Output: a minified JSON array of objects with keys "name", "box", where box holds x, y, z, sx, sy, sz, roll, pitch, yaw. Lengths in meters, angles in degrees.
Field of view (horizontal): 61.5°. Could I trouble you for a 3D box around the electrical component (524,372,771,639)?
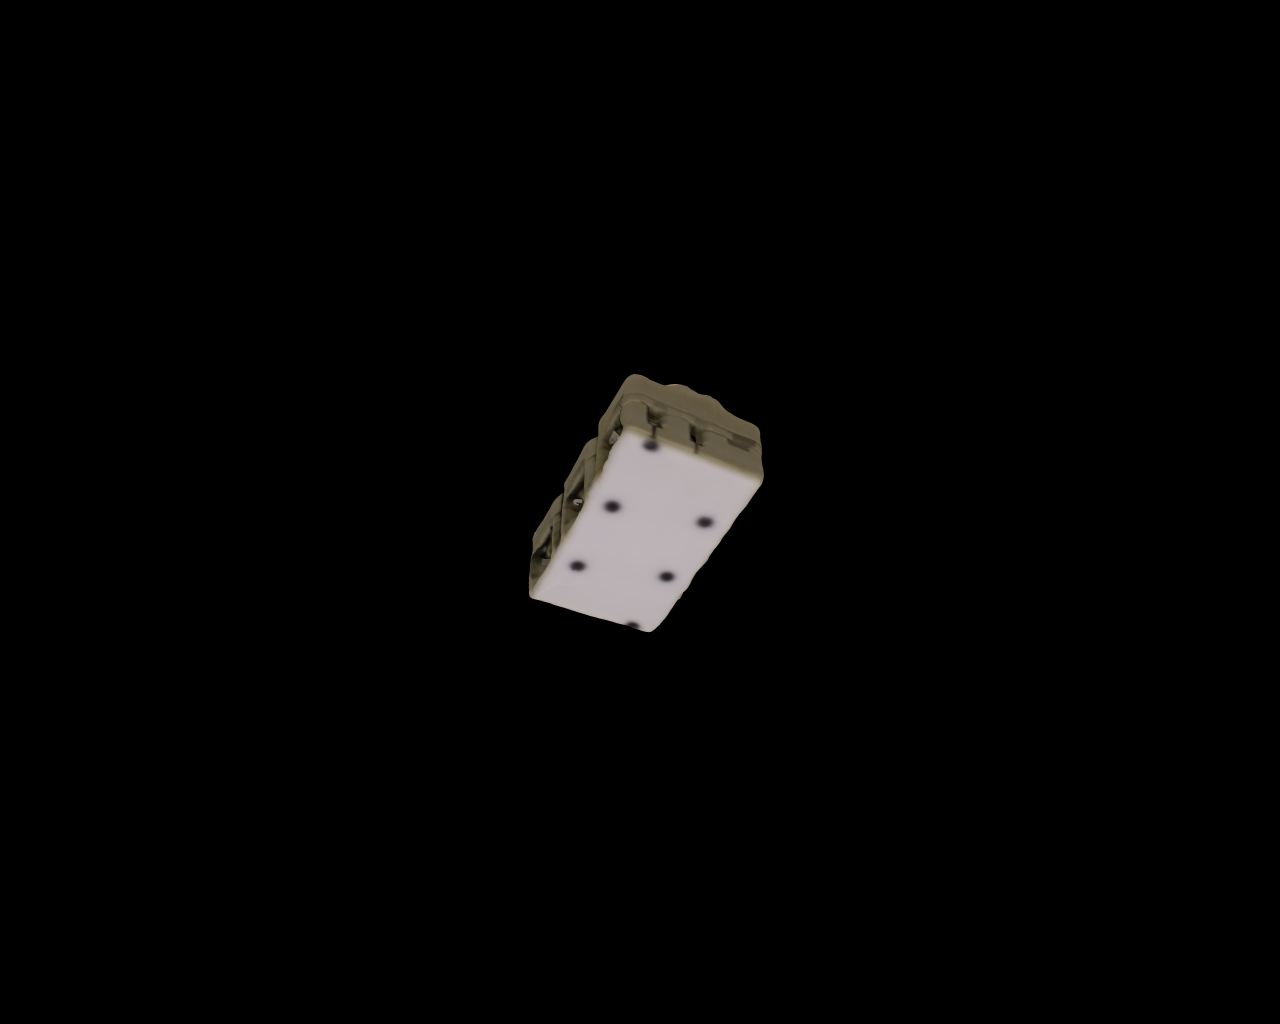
[{"name":"electrical component","box":[0.001,-0.003,0.650,0.089,0.062,0.150,20,-50,-17]}]
